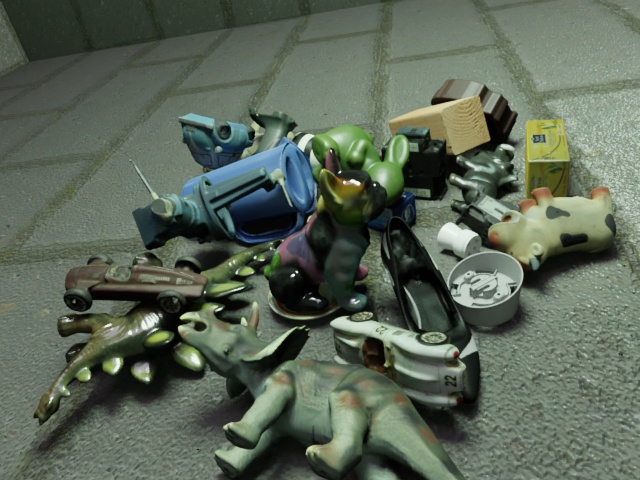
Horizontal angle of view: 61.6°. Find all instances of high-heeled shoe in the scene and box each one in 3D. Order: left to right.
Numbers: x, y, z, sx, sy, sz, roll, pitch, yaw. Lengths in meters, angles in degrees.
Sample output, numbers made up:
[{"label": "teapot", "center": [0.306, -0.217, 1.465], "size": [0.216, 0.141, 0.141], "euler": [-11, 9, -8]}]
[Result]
[{"label": "high-heeled shoe", "center": [0.140, 0.076, 0.686], "size": [0.086, 0.145, 0.249], "euler": [-17, 32, -6]}]

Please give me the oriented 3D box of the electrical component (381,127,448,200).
[{"label": "electrical component", "center": [0.181, -0.147, 1.019], "size": [0.115, 0.134, 0.058], "euler": [9, 39, 25]}]

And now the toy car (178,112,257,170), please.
[{"label": "toy car", "center": [-0.206, -0.191, 1.068], "size": [0.109, 0.102, 0.161], "euler": [21, 12, 29]}]

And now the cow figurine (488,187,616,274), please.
[{"label": "cow figurine", "center": [0.342, -0.009, 0.794], "size": [0.195, 0.085, 0.127], "euler": [-3, 68, -10]}]

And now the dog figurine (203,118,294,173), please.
[{"label": "dog figurine", "center": [-0.158, -0.188, 1.245], "size": [0.173, 0.121, 0.190], "euler": [18, 58, 42]}]

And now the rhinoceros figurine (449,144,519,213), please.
[{"label": "rhinoceros figurine", "center": [0.306, -0.119, 0.992], "size": [0.112, 0.073, 0.190], "euler": [8, 38, 30]}]

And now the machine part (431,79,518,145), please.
[{"label": "machine part", "center": [0.324, -0.271, 1.134], "size": [0.180, 0.179, 0.056], "euler": [26, 84, 43]}]

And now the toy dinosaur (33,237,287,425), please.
[{"label": "toy dinosaur", "center": [-0.214, 0.102, 0.812], "size": [0.199, 0.104, 0.471], "euler": [17, 42, 28]}]

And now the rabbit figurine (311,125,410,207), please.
[{"label": "rabbit figurine", "center": [0.087, -0.118, 0.945], "size": [0.159, 0.121, 0.170], "euler": [-25, 53, -29]}]

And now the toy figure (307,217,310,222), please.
[{"label": "toy figure", "center": [0.000, -0.003, 0.933], "size": [0.064, 0.057, 0.154], "euler": [0, 39, 28]}]

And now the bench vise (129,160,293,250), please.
[{"label": "bench vise", "center": [-0.172, -0.063, 0.876], "size": [0.241, 0.223, 0.129], "euler": [-24, 70, 3]}]

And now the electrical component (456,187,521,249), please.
[{"label": "electrical component", "center": [0.292, -0.027, 0.873], "size": [0.119, 0.047, 0.075], "euler": [34, 51, 13]}]

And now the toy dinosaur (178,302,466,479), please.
[{"label": "toy dinosaur", "center": [0.016, 0.188, 0.595], "size": [0.405, 0.131, 0.192], "euler": [13, 41, 24]}]

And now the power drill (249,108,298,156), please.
[{"label": "power drill", "center": [-0.145, -0.177, 1.151], "size": [0.232, 0.086, 0.207], "euler": [10, 70, 23]}]

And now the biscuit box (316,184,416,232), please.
[{"label": "biscuit box", "center": [0.082, -0.070, 1.002], "size": [0.203, 0.059, 0.063], "euler": [21, 45, 40]}]

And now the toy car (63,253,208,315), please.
[{"label": "toy car", "center": [-0.259, 0.057, 0.750], "size": [0.202, 0.053, 0.089], "euler": [0, 35, 10]}]

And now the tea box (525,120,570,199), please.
[{"label": "tea box", "center": [0.406, -0.140, 0.968], "size": [0.068, 0.098, 0.170], "euler": [1, 34, 18]}]

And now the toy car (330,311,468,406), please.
[{"label": "toy car", "center": [0.088, 0.139, 0.643], "size": [0.056, 0.073, 0.202], "euler": [-16, 16, -36]}]

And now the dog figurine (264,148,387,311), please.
[{"label": "dog figurine", "center": [0.002, -0.014, 0.763], "size": [0.192, 0.219, 0.108], "euler": [-1, 30, 14]}]
